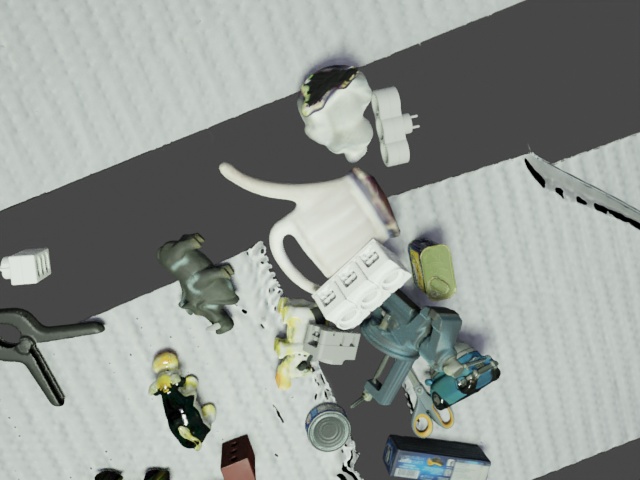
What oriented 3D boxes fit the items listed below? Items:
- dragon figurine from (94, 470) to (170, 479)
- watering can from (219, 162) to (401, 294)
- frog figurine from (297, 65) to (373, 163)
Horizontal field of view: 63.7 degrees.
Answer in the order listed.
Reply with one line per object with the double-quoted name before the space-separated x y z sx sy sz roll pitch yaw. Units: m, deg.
"dragon figurine" -0.341 0.557 0.942 0.410 0.124 0.238 6 114 -8
"watering can" 0.003 -0.045 0.884 0.224 0.106 0.342 -36 120 -2
"frog figurine" 0.038 -0.220 0.902 0.138 0.124 0.157 -51 139 -7
